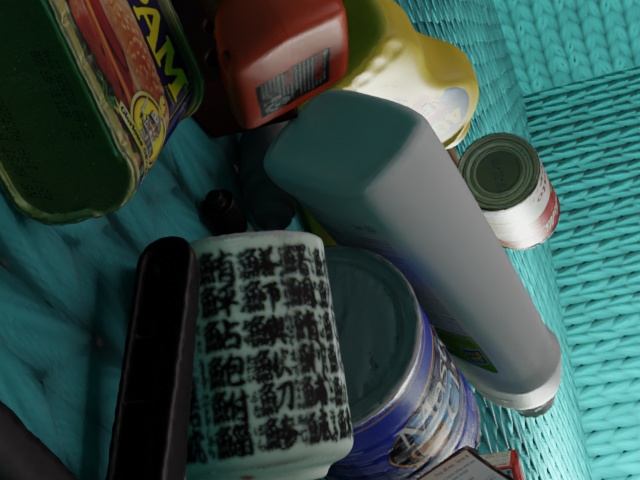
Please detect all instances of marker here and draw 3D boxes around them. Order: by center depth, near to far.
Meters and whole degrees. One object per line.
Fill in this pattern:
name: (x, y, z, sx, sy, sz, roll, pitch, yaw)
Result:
marker: (-0.034, 0.013, 0.592, 0.121, 0.020, 0.020, 60, 23, -46)

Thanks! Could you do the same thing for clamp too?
clamp: (-0.065, 0.101, 0.371, 0.164, 0.036, 0.210, -37, 114, -63)

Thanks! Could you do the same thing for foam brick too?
foam brick: (-0.047, -0.105, 0.583, 0.051, 0.053, 0.078, 51, 29, -58)

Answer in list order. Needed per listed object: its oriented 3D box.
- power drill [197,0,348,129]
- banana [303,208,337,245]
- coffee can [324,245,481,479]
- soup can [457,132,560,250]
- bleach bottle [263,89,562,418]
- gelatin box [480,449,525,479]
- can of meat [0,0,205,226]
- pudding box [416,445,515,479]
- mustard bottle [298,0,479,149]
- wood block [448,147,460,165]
power drill: (-0.056, -0.148, 0.439, 0.188, 0.057, 0.184, 61, -1, 9)
banana: (0.002, -0.014, 0.720, 0.069, 0.037, 0.197, -55, 132, -40)
coffee can: (0.023, 0.080, 0.582, 0.140, 0.103, 0.103, 55, 27, -54)
soup can: (0.154, -0.039, 0.868, 0.102, 0.069, 0.068, 41, 39, -62)
bleach bottle: (0.073, 0.025, 0.626, 0.068, 0.103, 0.250, -50, 129, -14)
gelatin box: (0.121, 0.209, 0.844, 0.030, 0.089, 0.073, -59, 134, -68)
can of meat: (-0.092, -0.068, 0.392, 0.084, 0.057, 0.102, -73, 145, -56)
pudding box: (0.046, 0.169, 0.554, 0.113, 0.039, 0.090, -23, 139, -45)
mustard bottle: (0.047, -0.093, 0.682, 0.191, 0.096, 0.058, 14, 50, -57)
wood block: (0.099, -0.002, 0.941, 0.206, 0.090, 0.091, 45, 35, -61)
